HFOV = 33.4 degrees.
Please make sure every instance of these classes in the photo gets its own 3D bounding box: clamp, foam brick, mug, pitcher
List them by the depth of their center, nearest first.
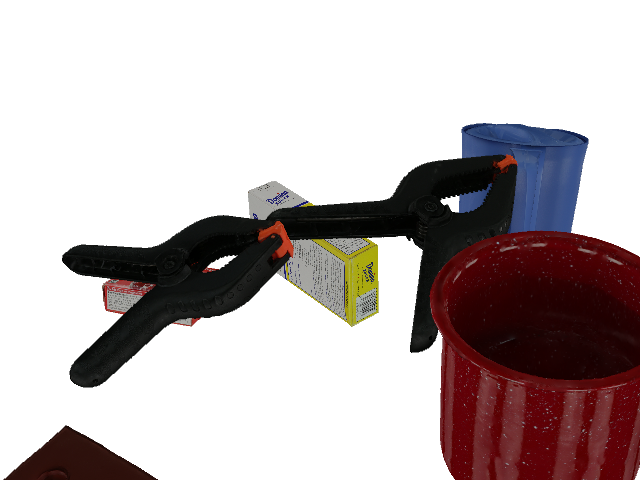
[{"bbox_3d":[0.100,0.057,0.417,0.117,0.081,0.093,7,37,14],"label":"mug"},{"bbox_3d":[-0.094,0.127,0.450,0.078,0.051,0.052,22,45,28],"label":"foam brick"},{"bbox_3d":[-0.102,0.035,0.730,0.171,0.120,0.039,-15,-35,12],"label":"clamp"},{"bbox_3d":[0.085,-0.005,0.813,0.209,0.036,0.165,-25,53,-27],"label":"clamp"},{"bbox_3d":[0.208,-0.001,1.153,0.148,0.243,0.145,-9,20,-37],"label":"pitcher"}]

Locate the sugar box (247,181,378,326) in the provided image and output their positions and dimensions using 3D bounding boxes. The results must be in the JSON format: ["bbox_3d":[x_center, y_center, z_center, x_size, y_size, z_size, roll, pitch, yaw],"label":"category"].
[{"bbox_3d":[-0.009,0.011,1.161,0.048,0.093,0.176,-24,41,-29],"label":"sugar box"}]

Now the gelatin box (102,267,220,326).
[{"bbox_3d":[-0.139,0.044,0.957,0.089,0.030,0.073,9,21,18],"label":"gelatin box"}]
